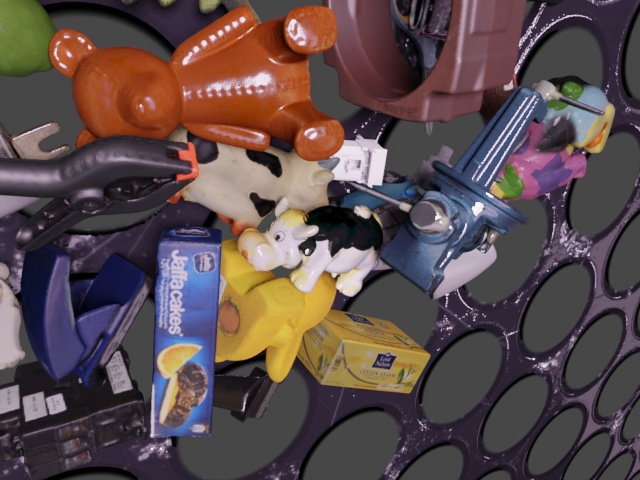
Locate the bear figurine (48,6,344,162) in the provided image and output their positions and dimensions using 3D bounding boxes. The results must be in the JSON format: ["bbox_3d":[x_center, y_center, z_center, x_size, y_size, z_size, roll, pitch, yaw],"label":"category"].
[{"bbox_3d":[-0.096,-0.116,0.419,0.196,0.132,0.120,-13,115,-24],"label":"bear figurine"}]

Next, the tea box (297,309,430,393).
[{"bbox_3d":[0.054,0.148,0.728,0.169,0.098,0.068,16,104,-39],"label":"tea box"}]

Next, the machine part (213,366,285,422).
[{"bbox_3d":[-0.112,0.191,0.679,0.138,0.039,0.084,27,102,-41],"label":"machine part"}]

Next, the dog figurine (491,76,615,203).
[{"bbox_3d":[0.261,-0.104,0.723,0.219,0.109,0.191,-28,151,-14],"label":"dog figurine"}]

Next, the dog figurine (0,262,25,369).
[{"bbox_3d":[-0.345,0.120,0.472,0.190,0.121,0.172,-47,-178,40],"label":"dog figurine"}]

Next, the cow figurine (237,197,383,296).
[{"bbox_3d":[-0.001,-0.001,0.544,0.167,0.068,0.098,13,118,-51],"label":"cow figurine"}]

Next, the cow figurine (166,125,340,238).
[{"bbox_3d":[-0.066,-0.067,0.554,0.194,0.086,0.127,28,102,-38],"label":"cow figurine"}]

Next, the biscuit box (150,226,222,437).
[{"bbox_3d":[-0.131,0.089,0.528,0.059,0.063,0.202,3,104,-10],"label":"biscuit box"}]

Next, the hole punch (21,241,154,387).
[{"bbox_3d":[-0.226,0.058,0.481,0.092,0.142,0.115,31,80,-41],"label":"hole punch"}]

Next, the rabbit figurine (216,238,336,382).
[{"bbox_3d":[-0.046,0.084,0.624,0.173,0.122,0.162,-12,124,-50],"label":"rabbit figurine"}]

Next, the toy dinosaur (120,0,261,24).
[{"bbox_3d":[-0.166,-0.301,0.352,0.198,0.105,0.470,-43,130,-8],"label":"toy dinosaur"}]

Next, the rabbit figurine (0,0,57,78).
[{"bbox_3d":[-0.277,-0.146,0.373,0.170,0.121,0.158,-35,122,-37],"label":"rabbit figurine"}]

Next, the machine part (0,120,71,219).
[{"bbox_3d":[-0.312,-0.028,0.411,0.243,0.079,0.079,-31,126,-18],"label":"machine part"}]

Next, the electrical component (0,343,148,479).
[{"bbox_3d":[-0.247,0.163,0.525,0.134,0.115,0.058,-10,114,-25],"label":"electrical component"}]

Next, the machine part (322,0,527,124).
[{"bbox_3d":[0.089,-0.222,0.498,0.087,0.202,0.200,-18,121,-30],"label":"machine part"}]

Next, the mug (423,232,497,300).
[{"bbox_3d":[0.189,0.032,0.759,0.107,0.081,0.109,-21,158,-2],"label":"mug"}]

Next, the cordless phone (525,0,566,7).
[{"bbox_3d":[0.231,-0.365,0.600,0.146,0.089,0.184,-8,113,-30],"label":"cordless phone"}]

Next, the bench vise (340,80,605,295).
[{"bbox_3d":[0.159,-0.063,0.551,0.223,0.129,0.240,17,109,-55],"label":"bench vise"}]

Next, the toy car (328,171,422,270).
[{"bbox_3d":[0.076,-0.013,0.660,0.162,0.103,0.109,-19,121,-27],"label":"toy car"}]
